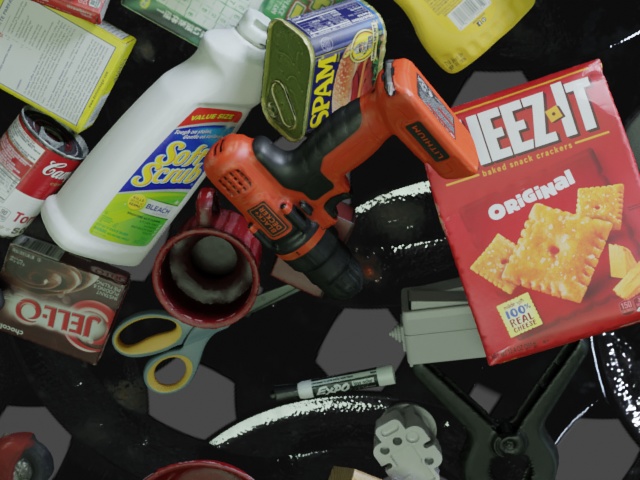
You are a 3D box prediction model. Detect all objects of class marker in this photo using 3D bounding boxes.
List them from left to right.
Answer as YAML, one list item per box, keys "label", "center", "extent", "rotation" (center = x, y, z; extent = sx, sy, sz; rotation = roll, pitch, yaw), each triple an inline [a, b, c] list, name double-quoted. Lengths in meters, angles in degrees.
- label: "marker"
  center: [0.011, 0.138, 1.018]
  extent: [0.121, 0.020, 0.020]
  rotation: [-11, 108, 8]

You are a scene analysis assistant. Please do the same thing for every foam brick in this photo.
- label: "foam brick"
  center: [-0.006, 0.001, 0.953]
  extent: [0.051, 0.053, 0.078]
  rotation: [22, 108, -4]

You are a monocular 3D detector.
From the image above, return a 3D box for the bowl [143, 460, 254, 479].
- label: "bowl"
  center: [-0.112, 0.276, 1.055]
  extent: [0.162, 0.055, 0.162]
  rotation: [1, 110, 3]

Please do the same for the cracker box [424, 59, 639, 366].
- label: "cracker box"
  center: [0.185, -0.021, 0.885]
  extent: [0.164, 0.072, 0.214]
  rotation: [-18, 85, 9]

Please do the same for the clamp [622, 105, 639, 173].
- label: "clamp"
  center: [0.301, -0.049, 0.921]
  extent: [0.120, 0.039, 0.171]
  rotation: [10, 110, 2]

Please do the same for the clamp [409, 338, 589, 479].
- label: "clamp"
  center: [0.186, 0.180, 1.012]
  extent: [0.164, 0.036, 0.210]
  rotation: [-13, 110, 8]

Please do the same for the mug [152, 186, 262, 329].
- label: "mug"
  center: [-0.096, 0.010, 0.946]
  extent: [0.093, 0.081, 0.117]
  rotation: [-3, 109, 5]

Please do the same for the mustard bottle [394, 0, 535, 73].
- label: "mustard bottle"
  center: [0.078, -0.234, 0.860]
  extent: [0.096, 0.058, 0.191]
  rotation: [-41, 103, 14]

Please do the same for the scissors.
- label: "scissors"
  center: [-0.096, 0.093, 1.011]
  extent: [0.202, 0.016, 0.096]
  rotation: [-9, 110, 7]

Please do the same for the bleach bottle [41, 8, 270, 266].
- label: "bleach bottle"
  center: [-0.127, -0.091, 0.901]
  extent: [0.102, 0.068, 0.251]
  rotation: [18, 119, -47]

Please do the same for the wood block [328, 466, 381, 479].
- label: "wood block"
  center: [0.101, 0.293, 1.009]
  extent: [0.206, 0.091, 0.090]
  rotation: [23, 76, -8]

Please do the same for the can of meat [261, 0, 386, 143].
- label: "can of meat"
  center: [0.004, -0.140, 0.871]
  extent: [0.083, 0.057, 0.102]
  rotation: [-25, 142, -31]

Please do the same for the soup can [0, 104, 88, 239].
- label: "soup can"
  center: [-0.262, -0.060, 0.939]
  extent: [0.068, 0.068, 0.102]
  rotation: [40, 107, -10]

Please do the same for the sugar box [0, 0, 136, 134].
- label: "sugar box"
  center: [-0.257, -0.175, 0.910]
  extent: [0.176, 0.048, 0.093]
  rotation: [31, 106, -4]

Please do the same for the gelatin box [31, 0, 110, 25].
- label: "gelatin box"
  center: [-0.200, -0.230, 0.872]
  extent: [0.073, 0.030, 0.089]
  rotation: [20, 77, -5]

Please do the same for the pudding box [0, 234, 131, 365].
- label: "pudding box"
  center: [-0.243, 0.055, 0.994]
  extent: [0.113, 0.039, 0.090]
  rotation: [22, 110, -4]

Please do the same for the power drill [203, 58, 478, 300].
- label: "power drill"
  center: [0.028, -0.044, 0.850]
  extent: [0.188, 0.057, 0.184]
  rotation: [-30, 123, 23]
